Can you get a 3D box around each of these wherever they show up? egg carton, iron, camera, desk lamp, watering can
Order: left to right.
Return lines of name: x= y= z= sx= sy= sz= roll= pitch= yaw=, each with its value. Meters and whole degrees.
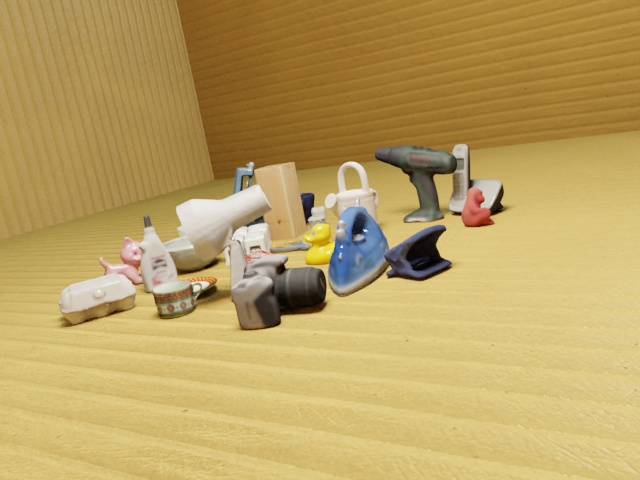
egg carton: x=-0.462 y=0.120 z=1.192 sx=0.151 sy=0.069 sz=0.107 roll=-16 pitch=14 yaw=-25
desk lamp: x=-0.162 y=0.007 z=1.130 sx=0.203 sy=0.214 sz=0.118 roll=-11 pitch=13 yaw=-6
camera: x=-0.066 y=0.080 z=0.990 sx=0.136 sy=0.101 sz=0.143 roll=-6 pitch=13 yaw=17
iron: x=0.064 y=0.003 z=1.138 sx=0.118 sy=0.141 sz=0.259 roll=-6 pitch=13 yaw=16
watering can: x=0.088 y=-0.103 z=1.477 sx=0.100 sy=0.194 sz=0.173 roll=-4 pitch=14 yaw=26

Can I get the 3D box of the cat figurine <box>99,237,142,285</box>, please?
cat figurine: x=-0.473 y=0.052 z=1.396 sx=0.128 sy=0.118 sz=0.067 roll=-17 pitch=14 yaw=-29

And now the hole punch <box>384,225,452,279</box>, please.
hole punch: x=0.181 y=0.019 z=1.094 sx=0.109 sy=0.091 sz=0.100 roll=-19 pitch=16 yaw=-37

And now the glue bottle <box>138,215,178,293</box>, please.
glue bottle: x=-0.376 y=0.028 z=1.298 sx=0.078 sy=0.173 sz=0.037 roll=-20 pitch=16 yaw=-38

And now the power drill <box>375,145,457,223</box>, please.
power drill: x=0.260 y=-0.156 z=1.546 sx=0.228 sy=0.208 sz=0.076 roll=-1 pitch=15 yaw=34

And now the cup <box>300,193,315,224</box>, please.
cup: x=-0.054 y=-0.091 z=1.768 sx=0.092 sy=0.095 sz=0.117 roll=-11 pitch=12 yaw=-5

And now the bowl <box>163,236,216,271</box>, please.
bowl: x=-0.325 y=0.036 z=1.452 sx=0.167 sy=0.075 sz=0.167 roll=-9 pitch=12 yaw=2

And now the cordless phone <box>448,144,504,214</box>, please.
cordless phone: x=0.405 y=-0.161 z=1.509 sx=0.094 sy=0.185 sz=0.147 roll=-20 pitch=16 yaw=-38

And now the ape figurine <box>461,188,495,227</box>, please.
ape figurine: x=0.379 y=-0.082 z=1.390 sx=0.076 sy=0.092 sz=0.078 roll=-6 pitch=13 yaw=15

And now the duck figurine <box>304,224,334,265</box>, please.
duck figurine: x=0.012 y=0.005 z=1.303 sx=0.104 sy=0.086 sz=0.077 roll=-9 pitch=12 yaw=6

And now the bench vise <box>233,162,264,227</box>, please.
bench vise: x=-0.246 y=-0.118 z=1.745 sx=0.207 sy=0.220 sz=0.121 roll=-13 pitch=13 yaw=-12
